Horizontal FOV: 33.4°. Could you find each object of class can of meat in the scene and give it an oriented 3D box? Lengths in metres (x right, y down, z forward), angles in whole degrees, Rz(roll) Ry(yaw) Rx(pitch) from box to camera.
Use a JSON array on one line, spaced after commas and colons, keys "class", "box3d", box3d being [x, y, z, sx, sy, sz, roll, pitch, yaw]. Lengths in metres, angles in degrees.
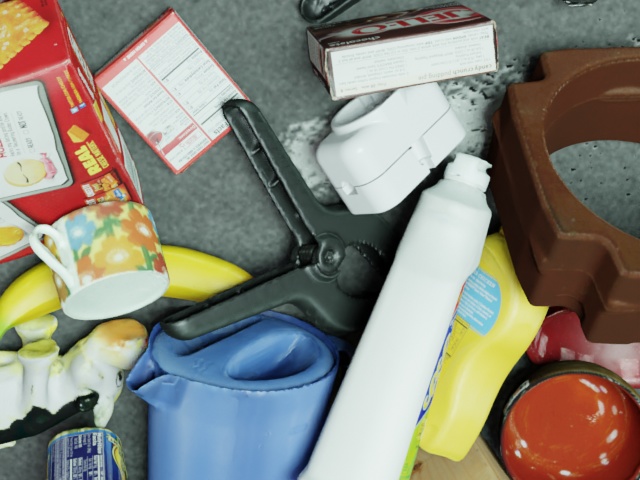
[{"class": "can of meat", "box3d": [-0.157, 0.192, 0.735, 0.057, 0.084, 0.102, -8, 122, -8]}]

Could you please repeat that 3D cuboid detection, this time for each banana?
[{"class": "banana", "box3d": [-0.139, 0.034, 0.752, 0.197, 0.037, 0.069, -10, 67, -11]}]

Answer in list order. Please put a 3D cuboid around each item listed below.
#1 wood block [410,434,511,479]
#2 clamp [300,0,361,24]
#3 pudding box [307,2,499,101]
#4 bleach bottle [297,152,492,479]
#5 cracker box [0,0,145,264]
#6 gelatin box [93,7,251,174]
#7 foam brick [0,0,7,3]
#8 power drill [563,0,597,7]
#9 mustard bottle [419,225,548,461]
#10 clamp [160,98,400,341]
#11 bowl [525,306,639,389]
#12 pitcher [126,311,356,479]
[{"class": "wood block", "box3d": [0.111, 0.216, 0.770, 0.091, 0.206, 0.090, -36, 109, 4]}, {"class": "clamp", "box3d": [0.062, -0.203, 0.685, 0.171, 0.120, 0.039, -26, 79, -4]}, {"class": "pudding box", "box3d": [0.053, -0.128, 0.711, 0.113, 0.090, 0.039, -13, 110, -4]}, {"class": "bleach bottle", "box3d": [0.060, 0.061, 0.716, 0.068, 0.102, 0.251, 19, 88, 12]}, {"class": "cracker box", "box3d": [-0.235, -0.050, 0.665, 0.213, 0.072, 0.164, -18, 148, -2]}, {"class": "gelatin box", "box3d": [-0.099, -0.101, 0.730, 0.073, 0.030, 0.089, -40, 110, 4]}, {"class": "foam brick", "box3d": [-0.219, -0.163, 0.666, 0.051, 0.078, 0.053, -44, 109, 8]}, {"class": "power drill", "box3d": [0.244, -0.252, 0.716, 0.187, 0.057, 0.184, -3, 109, -8]}, {"class": "mustard bottle", "box3d": [0.116, 0.058, 0.777, 0.058, 0.096, 0.192, 23, 102, -26]}, {"class": "clamp", "box3d": [-0.005, 0.001, 0.747, 0.209, 0.036, 0.164, 13, 85, -35]}, {"class": "bowl", "box3d": [0.233, 0.057, 0.792, 0.162, 0.162, 0.055, 14, 61, -13]}, {"class": "pitcher", "box3d": [-0.056, 0.178, 0.782, 0.149, 0.145, 0.243, 11, 111, 11]}]
